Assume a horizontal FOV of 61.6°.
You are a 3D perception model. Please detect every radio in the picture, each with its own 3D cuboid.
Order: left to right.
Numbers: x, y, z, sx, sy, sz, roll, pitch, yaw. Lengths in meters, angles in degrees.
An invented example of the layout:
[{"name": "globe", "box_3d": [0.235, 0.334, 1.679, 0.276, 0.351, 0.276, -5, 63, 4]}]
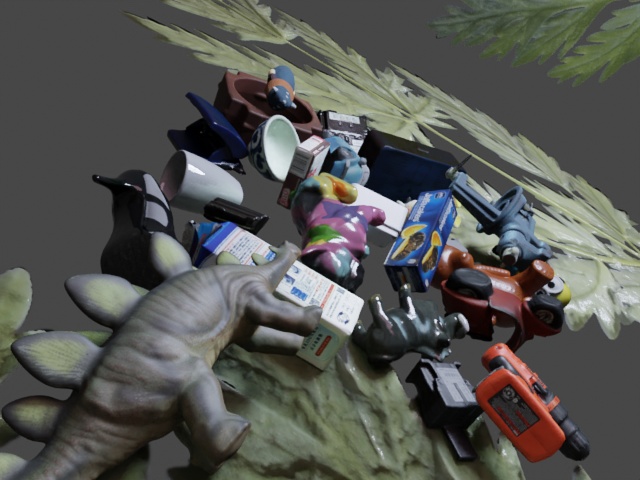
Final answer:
[{"name": "radio", "box_3d": [0.178, -0.133, 1.116, 0.229, 0.131, 0.073, 11, 35, -29]}]

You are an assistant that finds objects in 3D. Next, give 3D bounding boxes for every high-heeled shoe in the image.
[{"name": "high-heeled shoe", "box_3d": [-0.199, 0.012, 0.661, 0.249, 0.086, 0.145, 60, 7, 15]}]

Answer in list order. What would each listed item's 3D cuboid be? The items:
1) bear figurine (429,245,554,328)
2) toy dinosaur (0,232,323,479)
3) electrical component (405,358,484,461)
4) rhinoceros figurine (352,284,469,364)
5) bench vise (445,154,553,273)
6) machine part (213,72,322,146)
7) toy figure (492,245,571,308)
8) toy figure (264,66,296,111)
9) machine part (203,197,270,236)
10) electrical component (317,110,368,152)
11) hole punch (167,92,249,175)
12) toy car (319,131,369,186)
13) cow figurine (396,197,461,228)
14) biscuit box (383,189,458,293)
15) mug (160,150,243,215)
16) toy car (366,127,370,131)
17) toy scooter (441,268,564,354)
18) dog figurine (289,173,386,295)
[{"name": "bear figurine", "box_3d": [0.270, 0.061, 0.908, 0.196, 0.132, 0.120, 35, 56, -2]}, {"name": "toy dinosaur", "box_3d": [-0.145, 0.114, 0.467, 0.199, 0.105, 0.471, 34, 41, 6]}, {"name": "electrical component", "box_3d": [0.164, 0.209, 0.670, 0.075, 0.047, 0.119, 13, 32, -26]}, {"name": "rhinoceros figurine", "box_3d": [0.132, 0.123, 0.746, 0.190, 0.073, 0.112, -2, 41, -42]}, {"name": "bench vise", "box_3d": [0.332, -0.046, 1.036, 0.240, 0.129, 0.224, 41, 48, 0]}, {"name": "machine part", "box_3d": [-0.109, -0.247, 1.087, 0.201, 0.087, 0.202, 14, 32, -26]}, {"name": "toy figure", "box_3d": [0.429, 0.067, 1.084, 0.089, 0.082, 0.180, 6, 35, -32]}, {"name": "toy figure", "box_3d": [-0.075, -0.287, 1.035, 0.064, 0.057, 0.154, 16, 37, -12]}, {"name": "machine part", "box_3d": [-0.109, -0.030, 0.741, 0.084, 0.039, 0.139, 13, -3, 7]}, {"name": "electrical component", "box_3d": [0.045, -0.201, 1.135, 0.115, 0.058, 0.134, 5, 66, -19]}, {"name": "hole punch", "box_3d": [-0.184, -0.184, 0.927, 0.115, 0.092, 0.142, 1, 37, -46]}, {"name": "toy car", "box_3d": [0.038, -0.131, 1.024, 0.103, 0.109, 0.162, 20, 26, -28]}, {"name": "cow figurine", "box_3d": [0.201, -0.054, 1.070, 0.167, 0.068, 0.098, -3, 0, -42]}, {"name": "biscuit box", "box_3d": [0.174, -0.003, 0.901, 0.059, 0.062, 0.203, -2, 40, 33]}, {"name": "mug", "box_3d": [-0.173, -0.081, 0.794, 0.107, 0.080, 0.110, 22, 24, -36]}, {"name": "toy car", "box_3d": [0.065, -0.241, 1.261, 0.073, 0.056, 0.202, 44, 33, 11]}, {"name": "toy scooter", "box_3d": [0.266, 0.127, 0.825, 0.184, 0.135, 0.075, 19, 26, 20]}, {"name": "dog figurine", "box_3d": [-0.002, -0.002, 0.791, 0.192, 0.108, 0.219, 38, 33, 12]}]
